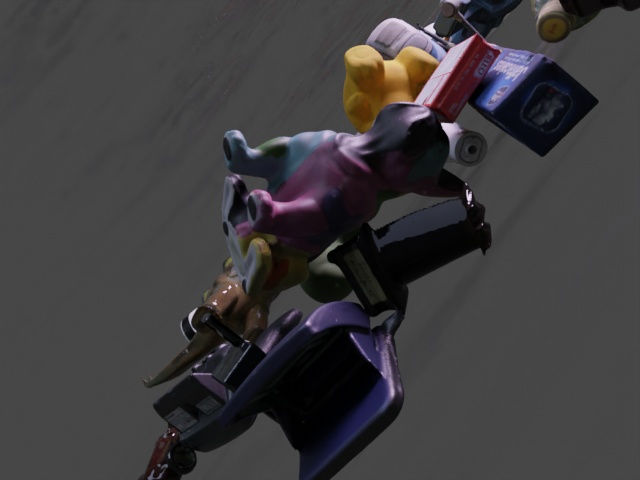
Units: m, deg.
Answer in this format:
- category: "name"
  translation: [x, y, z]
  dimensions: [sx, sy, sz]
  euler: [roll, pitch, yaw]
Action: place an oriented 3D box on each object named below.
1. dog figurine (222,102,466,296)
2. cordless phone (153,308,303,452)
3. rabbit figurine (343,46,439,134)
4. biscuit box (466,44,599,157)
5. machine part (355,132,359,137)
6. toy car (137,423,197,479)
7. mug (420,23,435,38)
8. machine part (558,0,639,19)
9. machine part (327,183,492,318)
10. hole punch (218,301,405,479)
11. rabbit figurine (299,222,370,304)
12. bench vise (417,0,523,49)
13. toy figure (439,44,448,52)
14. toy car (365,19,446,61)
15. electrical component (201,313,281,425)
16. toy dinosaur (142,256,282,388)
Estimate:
- category: "dog figurine"
  translation: [0.025, -0.041, 0.511]
  dimensions: [0.191, 0.219, 0.109]
  euler: [102, 151, -48]
- category: "cordless phone"
  translation: [-0.100, 0.157, 0.662]
  dimensions: [0.146, 0.088, 0.184]
  euler: [-41, 5, 39]
- category: "rabbit figurine"
  translation: [0.090, -0.135, 0.659]
  dimensions: [0.173, 0.122, 0.162]
  euler: [61, 141, 37]
- category: "biscuit box"
  translation: [0.177, -0.138, 0.502]
  dimensions: [0.059, 0.063, 0.203]
  euler: [-49, 12, 18]
- category: "machine part"
  translation: [0.078, -0.127, 0.799]
  dimensions: [0.243, 0.079, 0.079]
  euler: [-47, 13, 23]
- category: "toy car"
  translation: [-0.183, 0.249, 0.713]
  dimensions: [0.089, 0.053, 0.202]
  euler: [-49, 13, 27]
- category: "mug"
  translation: [0.212, -0.365, 1.026]
  dimensions: [0.107, 0.081, 0.109]
  euler: [-40, 4, 1]
- category: "machine part"
  translation: [0.260, -0.255, 0.427]
  dimensions: [0.179, 0.056, 0.179]
  euler: [-28, 38, 25]
- category: "machine part"
  translation: [0.075, 0.010, 0.439]
  dimensions: [0.139, 0.084, 0.039]
  euler: [-33, -3, 33]
- category: "hole punch"
  translation: [-0.006, 0.103, 0.412]
  dimensions: [0.142, 0.092, 0.116]
  euler: [-51, 8, 16]
- category: "rabbit figurine"
  translation: [-0.001, -0.002, 0.625]
  dimensions: [0.159, 0.121, 0.170]
  euler: [129, 150, -53]
- category: "bench vise"
  translation: [0.210, -0.331, 0.743]
  dimensions: [0.240, 0.129, 0.223]
  euler: [-48, -6, -40]
- category: "toy figure"
  translation: [0.142, -0.252, 0.904]
  dimensions: [0.180, 0.082, 0.089]
  euler: [-54, 43, -2]
- category: "toy car"
  translation: [0.119, -0.275, 0.811]
  dimensions: [0.109, 0.102, 0.162]
  euler: [-47, 46, 1]
- category: "electrical component"
  translation: [-0.074, 0.124, 0.520]
  dimensions: [0.048, 0.119, 0.075]
  euler: [-55, 15, -19]
- category: "toy dinosaur"
  translation: [-0.118, 0.087, 0.803]
  dimensions: [0.471, 0.105, 0.199]
  euler: [-43, 14, 5]
